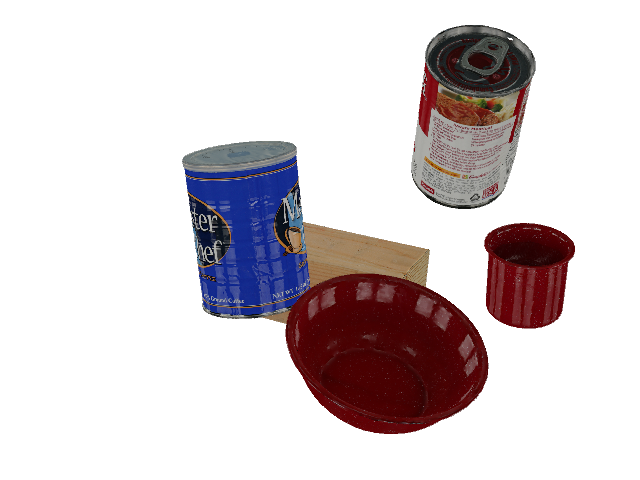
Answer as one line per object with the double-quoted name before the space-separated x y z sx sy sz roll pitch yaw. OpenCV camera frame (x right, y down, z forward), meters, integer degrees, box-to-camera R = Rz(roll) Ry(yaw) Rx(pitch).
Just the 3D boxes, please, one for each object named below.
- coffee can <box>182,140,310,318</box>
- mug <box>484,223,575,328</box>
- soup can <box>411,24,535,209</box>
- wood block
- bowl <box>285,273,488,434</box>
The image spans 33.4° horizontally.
"coffee can" -0.065 -0.012 0.968 0.103 0.140 0.103 -6 15 1
"mug" 0.215 0.033 1.134 0.093 0.081 0.117 -6 31 -7
"soup can" 0.097 -0.078 0.692 0.068 0.068 0.102 0 -41 -2
"wood block" 0.005 0.043 1.174 0.206 0.091 0.090 13 25 21
"bowl" 0.048 0.099 0.845 0.162 0.055 0.162 8 39 -6
